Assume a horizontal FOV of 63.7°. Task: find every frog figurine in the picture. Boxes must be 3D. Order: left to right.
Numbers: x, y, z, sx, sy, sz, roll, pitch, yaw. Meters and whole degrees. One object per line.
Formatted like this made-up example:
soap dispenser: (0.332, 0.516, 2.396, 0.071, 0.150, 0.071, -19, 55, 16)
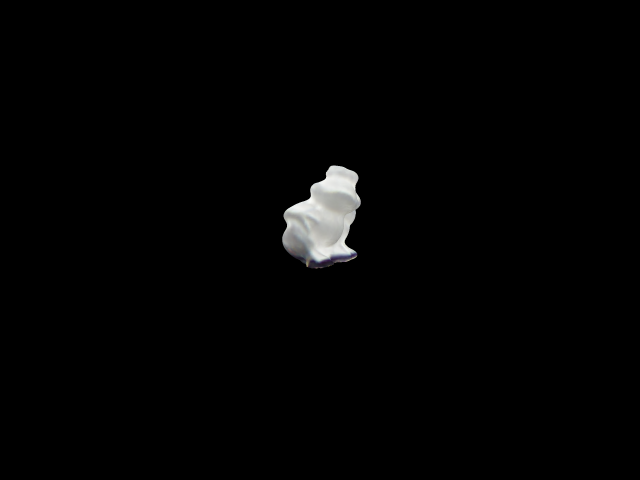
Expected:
frog figurine: (0.003, -0.043, 0.850, 0.138, 0.159, 0.123, -4, 7, -31)
